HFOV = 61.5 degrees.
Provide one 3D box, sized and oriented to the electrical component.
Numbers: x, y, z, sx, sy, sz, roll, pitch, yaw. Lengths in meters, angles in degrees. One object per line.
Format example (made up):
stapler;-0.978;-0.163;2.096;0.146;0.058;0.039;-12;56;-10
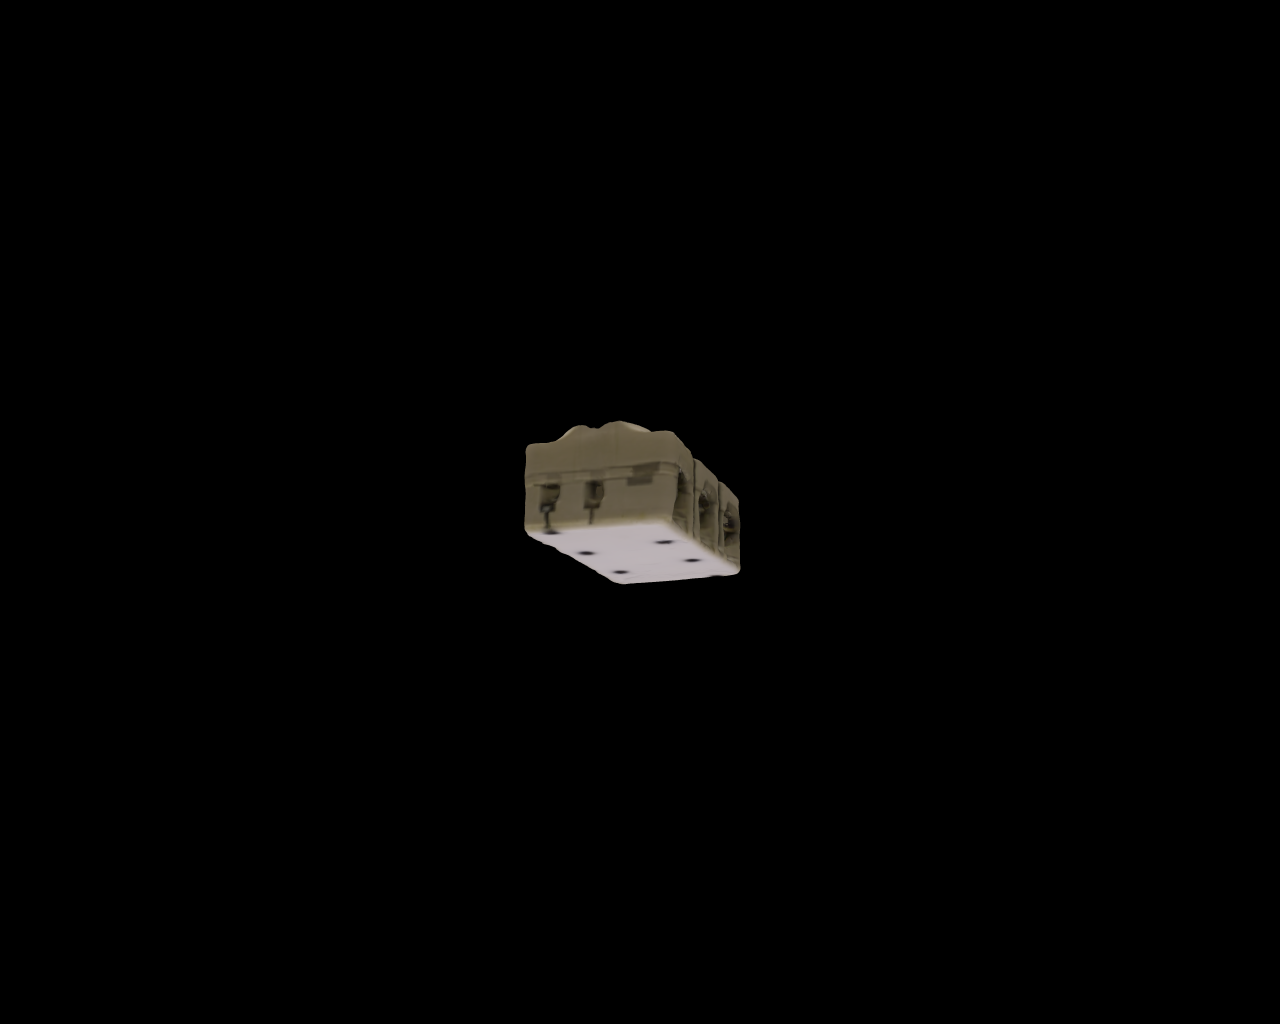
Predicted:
electrical component;0.001;-0.003;0.650;0.089;0.062;0.150;-6;-17;19
